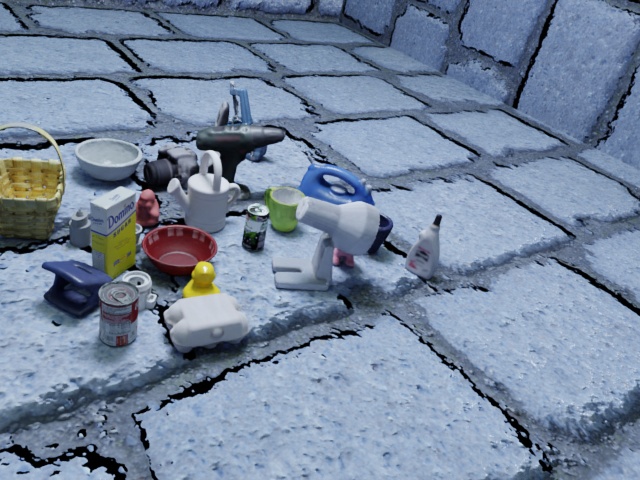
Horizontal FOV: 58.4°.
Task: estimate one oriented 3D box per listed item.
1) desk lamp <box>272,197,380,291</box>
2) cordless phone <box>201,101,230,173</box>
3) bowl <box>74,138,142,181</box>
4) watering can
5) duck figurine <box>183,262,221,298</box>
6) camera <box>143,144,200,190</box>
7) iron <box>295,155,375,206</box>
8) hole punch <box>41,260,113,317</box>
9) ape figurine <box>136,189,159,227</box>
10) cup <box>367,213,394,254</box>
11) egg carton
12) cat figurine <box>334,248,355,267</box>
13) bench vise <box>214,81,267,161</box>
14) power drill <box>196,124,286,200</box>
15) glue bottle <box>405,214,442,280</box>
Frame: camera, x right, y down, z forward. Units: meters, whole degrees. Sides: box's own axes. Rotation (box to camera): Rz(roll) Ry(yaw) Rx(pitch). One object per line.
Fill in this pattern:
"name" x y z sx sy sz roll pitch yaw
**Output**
"desk lamp" 0.012 0.005 1.276 0.203 0.213 0.117 3 33 -16
"cordless phone" -0.291 -0.299 1.665 0.094 0.185 0.147 1 34 -20
"bowl" -0.556 -0.202 1.512 0.167 0.075 0.167 10 32 -6
"watering can" -0.275 -0.120 1.380 0.100 0.194 0.173 31 36 26
"duck figurine" -0.238 0.089 1.167 0.078 0.086 0.104 3 33 -18
"camera" -0.409 -0.202 1.546 0.137 0.101 0.142 -17 43 -40
"iron" 0.059 -0.137 1.588 0.258 0.141 0.119 19 32 9
"hole punch" -0.462 0.075 1.095 0.108 0.091 0.101 23 33 15
"ape figurine" -0.412 -0.078 1.355 0.077 0.092 0.076 27 34 21
"cup" 0.122 -0.013 1.461 0.118 0.095 0.091 -3 35 -26
"egg carton" -0.213 0.157 1.083 0.151 0.069 0.107 -7 37 -30
"cat figurine" 0.067 0.000 1.396 0.067 0.118 0.127 8 32 -9
"bench vise" -0.227 -0.371 1.771 0.207 0.220 0.121 10 32 -6
"power drill" -0.220 -0.217 1.540 0.230 0.208 0.075 6 32 -13
"glue bottle" 0.266 0.011 1.405 0.078 0.173 0.037 26 34 20
